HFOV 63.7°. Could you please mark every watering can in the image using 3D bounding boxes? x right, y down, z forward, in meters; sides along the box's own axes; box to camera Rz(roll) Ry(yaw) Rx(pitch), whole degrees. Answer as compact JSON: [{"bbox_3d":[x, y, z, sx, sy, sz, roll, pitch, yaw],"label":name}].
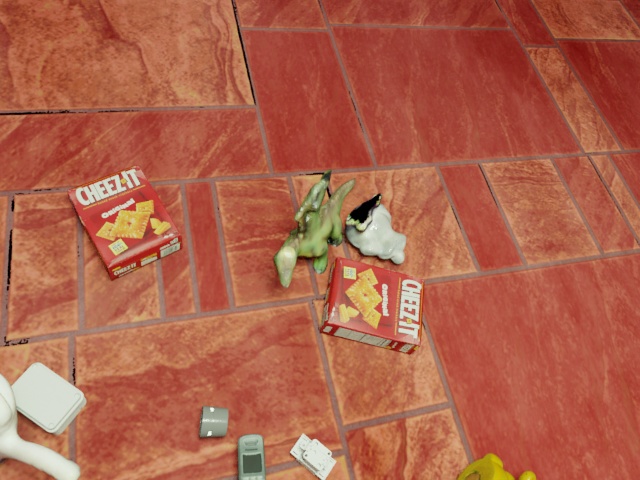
[{"bbox_3d":[-0.519,0.294,0.809,0.349,0.219,0.106,38,40,9],"label":"watering can"}]

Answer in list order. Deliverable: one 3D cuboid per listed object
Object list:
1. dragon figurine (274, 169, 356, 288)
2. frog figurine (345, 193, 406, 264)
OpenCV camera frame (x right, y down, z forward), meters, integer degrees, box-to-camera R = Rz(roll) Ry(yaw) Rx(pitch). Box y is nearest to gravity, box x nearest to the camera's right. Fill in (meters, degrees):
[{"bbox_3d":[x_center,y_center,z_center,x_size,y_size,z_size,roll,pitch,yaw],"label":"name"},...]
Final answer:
[{"bbox_3d":[0.003,-0.057,1.141,0.122,0.237,0.418,26,59,6],"label":"dragon figurine"},{"bbox_3d":[0.140,-0.013,1.242,0.157,0.121,0.141,51,35,-28],"label":"frog figurine"}]
